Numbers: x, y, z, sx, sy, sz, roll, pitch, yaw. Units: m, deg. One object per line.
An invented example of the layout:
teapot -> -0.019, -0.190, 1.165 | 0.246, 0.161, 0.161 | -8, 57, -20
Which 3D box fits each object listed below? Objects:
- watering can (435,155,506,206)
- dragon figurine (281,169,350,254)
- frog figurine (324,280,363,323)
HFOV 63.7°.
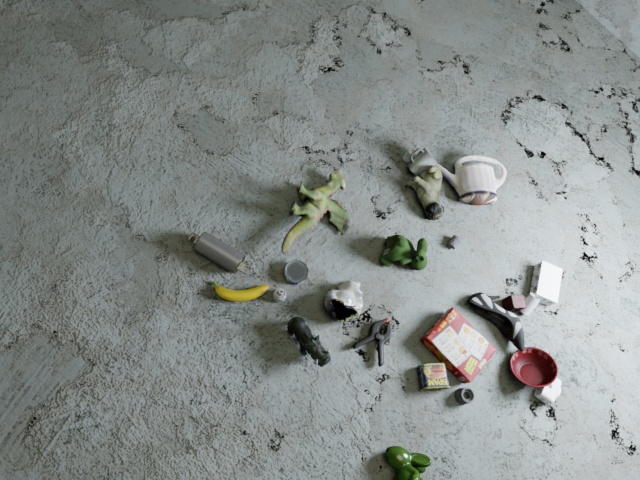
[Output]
watering can -> 0.603, -0.249, 2.139 | 0.347, 0.102, 0.228 | -1, 67, 2
dragon figurine -> 0.006, -0.098, 1.942 | 0.242, 0.120, 0.418 | 19, 65, -12
frog figurine -> 0.087, 0.211, 1.833 | 0.137, 0.120, 0.163 | 10, 29, 1
